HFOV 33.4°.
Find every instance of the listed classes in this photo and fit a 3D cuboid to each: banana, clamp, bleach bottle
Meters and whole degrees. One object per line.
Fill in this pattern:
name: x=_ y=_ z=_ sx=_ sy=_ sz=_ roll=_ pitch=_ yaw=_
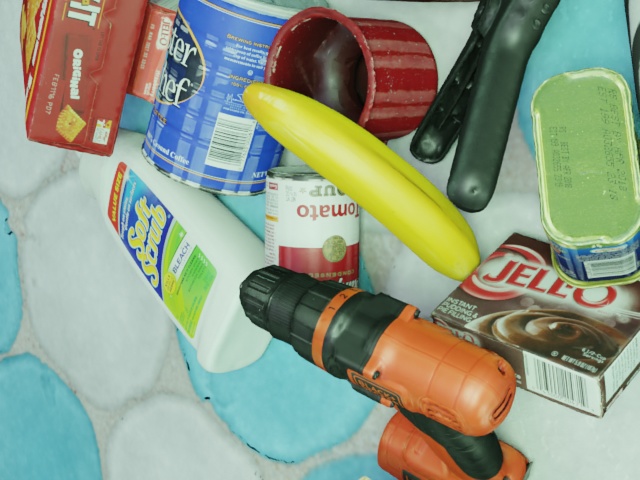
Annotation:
banana: x=0.036 y=-0.028 z=0.646 sx=0.197 sy=0.037 sz=0.070 roll=41 pitch=159 yaw=-21
clamp: x=0.106 y=-0.123 z=0.627 sx=0.164 sy=0.036 sz=0.210 roll=-129 pitch=60 yaw=-80
bleach bottle: x=-0.129 y=-0.009 z=0.870 sx=0.251 sy=0.067 sz=0.103 roll=42 pitch=121 yaw=31

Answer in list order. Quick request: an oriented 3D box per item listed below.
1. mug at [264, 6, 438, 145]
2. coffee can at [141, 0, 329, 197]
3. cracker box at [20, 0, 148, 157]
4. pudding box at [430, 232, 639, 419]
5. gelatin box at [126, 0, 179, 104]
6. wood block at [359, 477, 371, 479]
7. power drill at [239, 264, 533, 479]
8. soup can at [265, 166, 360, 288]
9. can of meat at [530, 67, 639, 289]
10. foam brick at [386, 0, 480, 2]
mug: x=0.024 y=-0.093 z=0.704 sx=0.093 sy=0.081 sz=0.117 roll=3 pitch=99 yaw=41
coffee can: x=-0.062 y=-0.116 z=0.763 sx=0.103 sy=0.102 sz=0.140 roll=35 pitch=119 yaw=32
cracker box: x=-0.185 y=-0.184 z=0.822 sx=0.214 sy=0.072 sz=0.164 roll=-119 pitch=42 yaw=-58
pudding box: x=0.136 y=0.046 z=0.621 sx=0.114 sy=0.089 sz=0.039 roll=22 pitch=139 yaw=36
gelatin box: x=-0.117 y=-0.152 z=0.818 sx=0.030 sy=0.089 sz=0.073 roll=20 pitch=115 yaw=0
wood block: x=0.056 y=0.255 z=0.664 sx=0.091 sy=0.090 sz=0.206 roll=25 pitch=148 yaw=38
power drill: x=0.047 y=0.096 z=0.657 sx=0.185 sy=0.187 sz=0.057 roll=24 pitch=69 yaw=35
soup can: x=-0.005 y=0.001 z=0.756 sx=0.069 sy=0.068 sz=0.102 roll=9 pitch=102 yaw=41
can of meat: x=0.148 y=-0.032 z=0.580 sx=0.057 sy=0.084 sz=0.102 roll=-7 pitch=73 yaw=16
foam brick: x=0.062 y=-0.174 z=0.660 sx=0.051 sy=0.078 sz=0.053 roll=11 pitch=104 yaw=39
